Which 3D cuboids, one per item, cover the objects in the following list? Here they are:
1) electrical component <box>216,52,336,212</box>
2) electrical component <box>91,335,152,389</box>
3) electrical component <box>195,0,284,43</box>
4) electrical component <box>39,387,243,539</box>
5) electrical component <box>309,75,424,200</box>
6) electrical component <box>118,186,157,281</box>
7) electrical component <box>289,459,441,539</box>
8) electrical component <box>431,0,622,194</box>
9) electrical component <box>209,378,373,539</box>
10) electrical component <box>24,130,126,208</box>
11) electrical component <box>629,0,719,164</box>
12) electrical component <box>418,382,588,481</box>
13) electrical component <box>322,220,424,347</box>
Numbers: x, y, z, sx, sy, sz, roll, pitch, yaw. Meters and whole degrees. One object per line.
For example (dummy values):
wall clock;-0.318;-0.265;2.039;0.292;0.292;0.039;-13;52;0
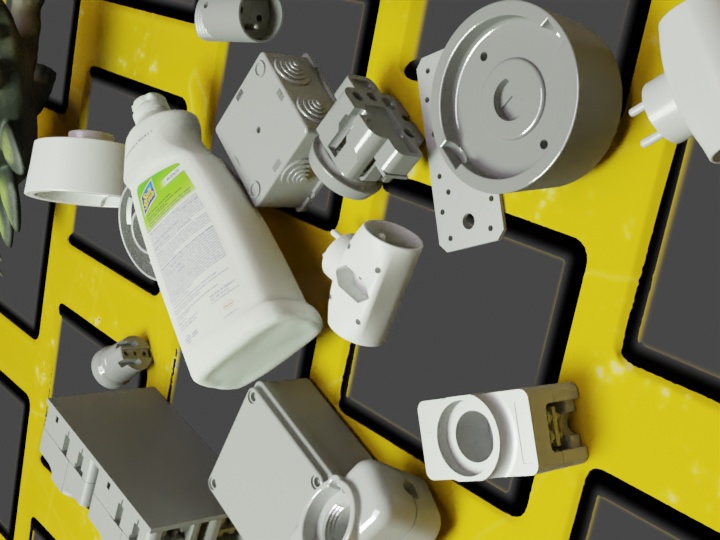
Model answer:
electrical component;-0.058;-0.104;0.807;0.099;0.048;0.099;-51;55;36
electrical component;-0.221;0.085;0.999;0.046;0.040;0.040;-30;69;38
electrical component;-0.103;-0.203;0.856;0.081;0.043;0.043;14;102;47
electrical component;-0.182;0.177;0.909;0.186;0.105;0.060;37;117;41
electrical component;0.001;-0.085;0.736;0.057;0.058;0.078;-50;57;32
electrical component;-0.161;-0.041;0.929;0.099;0.064;0.099;16;115;39
electrical component;-0.001;0.176;0.722;0.095;0.059;0.053;-48;36;19
electrical component;0.100;-0.097;0.623;0.108;0.060;0.108;2;93;48
electrical component;-0.051;0.154;0.801;0.108;0.056;0.108;47;124;36
electrical component;-0.246;-0.093;0.974;0.108;0.108;0.060;-1;84;48
electrical component;0.174;-0.091;0.555;0.079;0.043;0.077;-31;68;44
electrical component;0.082;0.099;0.652;0.089;0.056;0.050;-15;80;47
electrical component;0.000;0.000;0.749;0.079;0.043;0.077;41;120;40
